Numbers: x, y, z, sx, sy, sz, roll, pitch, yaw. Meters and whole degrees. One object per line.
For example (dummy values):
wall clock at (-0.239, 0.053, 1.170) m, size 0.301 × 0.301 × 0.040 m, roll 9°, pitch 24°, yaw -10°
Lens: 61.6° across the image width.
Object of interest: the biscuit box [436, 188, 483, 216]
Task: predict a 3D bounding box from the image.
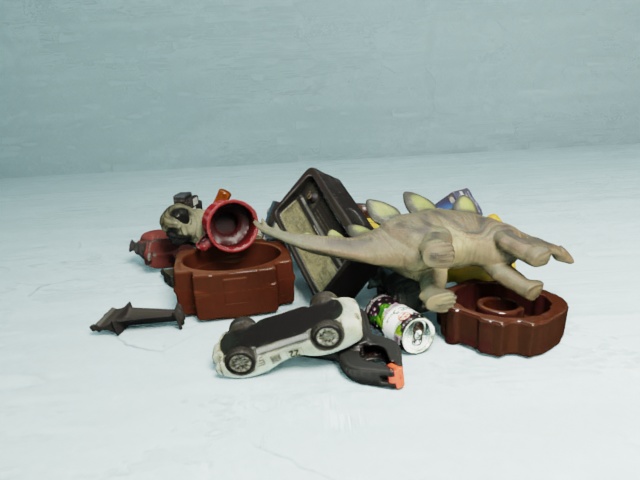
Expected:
biscuit box at (0.215, -0.022, 1.050) m, size 0.059 × 0.063 × 0.202 m, roll -16°, pitch -17°, yaw -45°

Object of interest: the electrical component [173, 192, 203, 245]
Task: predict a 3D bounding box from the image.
electrical component at (-0.327, -0.049, 1.314) m, size 0.058 × 0.134 × 0.115 m, roll -2°, pitch 13°, yaw 3°

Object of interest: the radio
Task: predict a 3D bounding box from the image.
radio at (0.013, -0.012, 0.930) m, size 0.073 × 0.131 × 0.230 m, roll 17°, pitch 31°, yaw -43°

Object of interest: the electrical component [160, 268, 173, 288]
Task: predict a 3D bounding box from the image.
electrical component at (-0.270, 0.060, 1.066) m, size 0.078 × 0.045 × 0.102 m, roll -9°, pitch 16°, yaw -26°

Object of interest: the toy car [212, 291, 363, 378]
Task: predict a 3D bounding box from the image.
toy car at (-0.044, 0.124, 0.695) m, size 0.202 × 0.056 × 0.074 m, roll -18°, pitch 31°, yaw 6°

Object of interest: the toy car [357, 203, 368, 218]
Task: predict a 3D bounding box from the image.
toy car at (0.137, -0.053, 1.326) m, size 0.089 × 0.053 × 0.202 m, roll 1°, pitch -10°, yaw 29°

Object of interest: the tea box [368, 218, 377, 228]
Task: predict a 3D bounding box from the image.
tea box at (0.182, -0.009, 1.189) m, size 0.170 × 0.068 × 0.098 m, roll -1°, pitch 15°, yaw 10°

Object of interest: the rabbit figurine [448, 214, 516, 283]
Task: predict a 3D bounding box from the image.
rabbit figurine at (0.257, 0.030, 0.931) m, size 0.162 × 0.121 × 0.173 m, roll -4°, pitch 15°, yaw 14°

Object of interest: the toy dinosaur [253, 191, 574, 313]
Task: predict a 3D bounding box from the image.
toy dinosaur at (0.148, 0.007, 0.761) m, size 0.471 × 0.105 × 0.199 m, roll 3°, pitch 27°, yaw -15°

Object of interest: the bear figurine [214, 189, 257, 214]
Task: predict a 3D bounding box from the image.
bear figurine at (-0.238, -0.042, 1.263) m, size 0.120 × 0.132 × 0.196 m, roll 35°, pitch 4°, yaw 1°

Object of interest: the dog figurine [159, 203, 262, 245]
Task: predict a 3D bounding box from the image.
dog figurine at (-0.232, -0.031, 1.092) m, size 0.190 × 0.121 × 0.172 m, roll 29°, pitch -1°, yaw -25°

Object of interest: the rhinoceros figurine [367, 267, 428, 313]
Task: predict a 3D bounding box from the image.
rhinoceros figurine at (0.133, 0.064, 0.900) m, size 0.112 × 0.073 × 0.190 m, roll -33°, pitch 25°, yaw 9°

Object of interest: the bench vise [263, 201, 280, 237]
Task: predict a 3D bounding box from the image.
bench vise at (0.000, -0.014, 1.144) m, size 0.224 × 0.128 × 0.240 m, roll 12°, pitch 0°, yaw 39°

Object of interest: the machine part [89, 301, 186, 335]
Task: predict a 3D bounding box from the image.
machine part at (-0.283, 0.123, 0.851) m, size 0.139 × 0.039 × 0.084 m, roll -3°, pitch 9°, yaw 7°

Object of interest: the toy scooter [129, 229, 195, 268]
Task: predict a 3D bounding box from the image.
toy scooter at (-0.346, 0.022, 1.153) m, size 0.184 × 0.075 × 0.135 m, roll 11°, pitch 11°, yaw 33°

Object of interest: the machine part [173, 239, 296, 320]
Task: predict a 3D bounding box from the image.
machine part at (-0.150, 0.065, 0.945) m, size 0.201 × 0.087 × 0.202 m, roll -6°, pitch 17°, yaw -10°

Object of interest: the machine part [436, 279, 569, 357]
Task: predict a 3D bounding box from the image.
machine part at (0.256, 0.107, 0.765) m, size 0.179 × 0.056 × 0.179 m, roll -2°, pitch 15°, yaw 0°
